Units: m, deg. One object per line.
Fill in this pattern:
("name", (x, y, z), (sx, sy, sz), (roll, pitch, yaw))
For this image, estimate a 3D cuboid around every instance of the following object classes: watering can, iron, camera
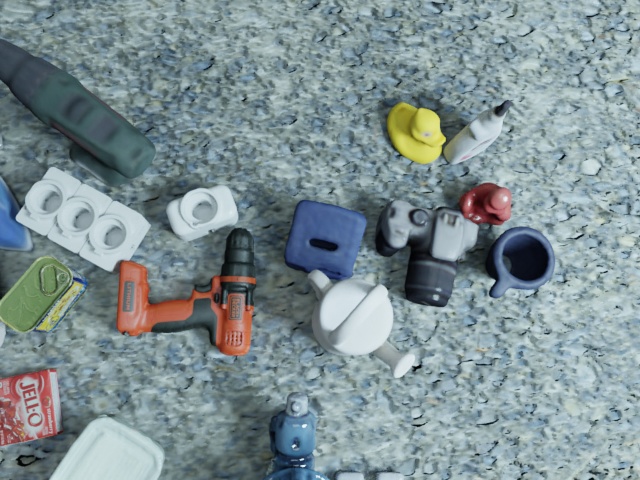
("watering can", (0.052, 0.106, 0.758), (0.173, 0.194, 0.101), (25, 78, 0))
("iron", (-0.510, -0.080, 0.768), (0.258, 0.141, 0.119), (38, 78, 3))
("camera", (0.152, 0.022, 0.833), (0.143, 0.100, 0.137), (13, 78, -3))

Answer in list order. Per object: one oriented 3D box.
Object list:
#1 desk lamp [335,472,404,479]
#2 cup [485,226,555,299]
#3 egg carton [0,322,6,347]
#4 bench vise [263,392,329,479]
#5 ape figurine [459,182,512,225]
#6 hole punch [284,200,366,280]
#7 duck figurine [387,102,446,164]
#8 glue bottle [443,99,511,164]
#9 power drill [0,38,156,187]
("desk lamp", (0.071, 0.406, 0.691), (0.118, 0.213, 0.203), (1, 79, -5))
("cup", (0.276, 0.043, 0.843), (0.091, 0.095, 0.118), (39, 78, 3))
("egg carton", (-0.488, 0.090, 0.773), (0.107, 0.069, 0.150), (-18, 81, -9))
("bench vise", (-0.041, 0.302, 0.697), (0.121, 0.219, 0.207), (-16, 81, -8))
("ape figurine", (0.257, -0.056, 0.863), (0.078, 0.092, 0.076), (37, 78, 3))
("hole punch", (0.008, 0.003, 0.827), (0.108, 0.091, 0.101), (13, 78, -3))
("duck figurine", (0.152, -0.175, 0.879), (0.077, 0.086, 0.104), (-38, 84, -11))
("glue bottle", (0.240, -0.164, 0.841), (0.078, 0.173, 0.037), (-31, 83, -10))
("power drill", (-0.317, -0.151, 0.767), (0.229, 0.208, 0.076), (34, 78, 2))
